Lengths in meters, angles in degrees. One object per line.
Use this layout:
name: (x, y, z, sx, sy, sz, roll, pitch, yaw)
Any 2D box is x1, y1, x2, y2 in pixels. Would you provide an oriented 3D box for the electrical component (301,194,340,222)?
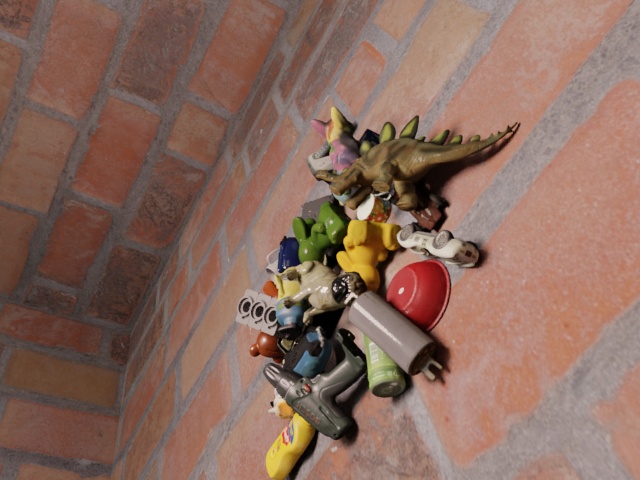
electrical component: (0.002, -0.056, 1.505, 0.115, 0.058, 0.134, -21, 45, 23)

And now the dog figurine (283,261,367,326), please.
dog figurine: (0.029, 0.092, 1.212, 0.191, 0.121, 0.172, -23, 48, 31)

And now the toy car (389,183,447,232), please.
toy car: (0.207, -0.086, 1.173, 0.089, 0.053, 0.202, -55, 26, 19)

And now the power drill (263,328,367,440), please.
power drill: (0.006, 0.286, 1.138, 0.232, 0.086, 0.207, 44, 96, 24)

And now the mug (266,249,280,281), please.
mug: (-0.103, 0.072, 1.597, 0.107, 0.109, 0.081, -39, 7, -24)

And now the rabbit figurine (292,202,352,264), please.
rabbit figurine: (-0.003, -0.004, 1.356, 0.159, 0.121, 0.170, 45, 105, 23)

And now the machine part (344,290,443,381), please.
machine part: (0.134, 0.170, 1.005, 0.243, 0.079, 0.079, 40, 108, 39)

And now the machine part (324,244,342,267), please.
machine part: (0.041, 0.017, 1.444, 0.138, 0.039, 0.084, -60, 18, 22)

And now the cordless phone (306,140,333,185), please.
cordless phone: (0.044, -0.267, 1.619, 0.184, 0.088, 0.147, -54, 27, 18)

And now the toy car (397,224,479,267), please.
toy car: (0.222, 0.011, 1.033, 0.202, 0.073, 0.056, 16, 83, 65)

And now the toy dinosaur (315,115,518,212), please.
toy dinosaur: (0.174, -0.167, 1.139, 0.472, 0.105, 0.198, 3, 61, 42)

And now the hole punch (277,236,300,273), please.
hole punch: (-0.054, 0.053, 1.521, 0.092, 0.115, 0.142, -28, 45, 43)

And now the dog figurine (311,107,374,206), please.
dog figurine: (0.056, -0.216, 1.343, 0.108, 0.219, 0.191, -26, 15, 38)

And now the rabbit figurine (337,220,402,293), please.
rabbit figurine: (0.098, 0.041, 1.224, 0.162, 0.122, 0.173, 177, 94, -66)

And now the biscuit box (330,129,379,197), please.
biscuit box: (0.103, -0.200, 1.465, 0.202, 0.059, 0.063, -54, 28, 27)

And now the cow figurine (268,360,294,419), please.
cow figurine: (-0.088, 0.384, 1.331, 0.167, 0.068, 0.098, -73, 6, -55)

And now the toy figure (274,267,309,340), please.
toy figure: (-0.062, 0.148, 1.297, 0.082, 0.089, 0.180, 86, 180, -49)

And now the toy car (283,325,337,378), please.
toy car: (-0.015, 0.285, 1.256, 0.161, 0.103, 0.109, -56, 22, 12)

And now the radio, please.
radio: (-0.021, 0.204, 1.368, 0.229, 0.073, 0.131, -65, 25, 6)

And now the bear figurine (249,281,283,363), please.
bear figurine: (-0.124, 0.234, 1.510, 0.195, 0.120, 0.132, -68, 21, 13)
